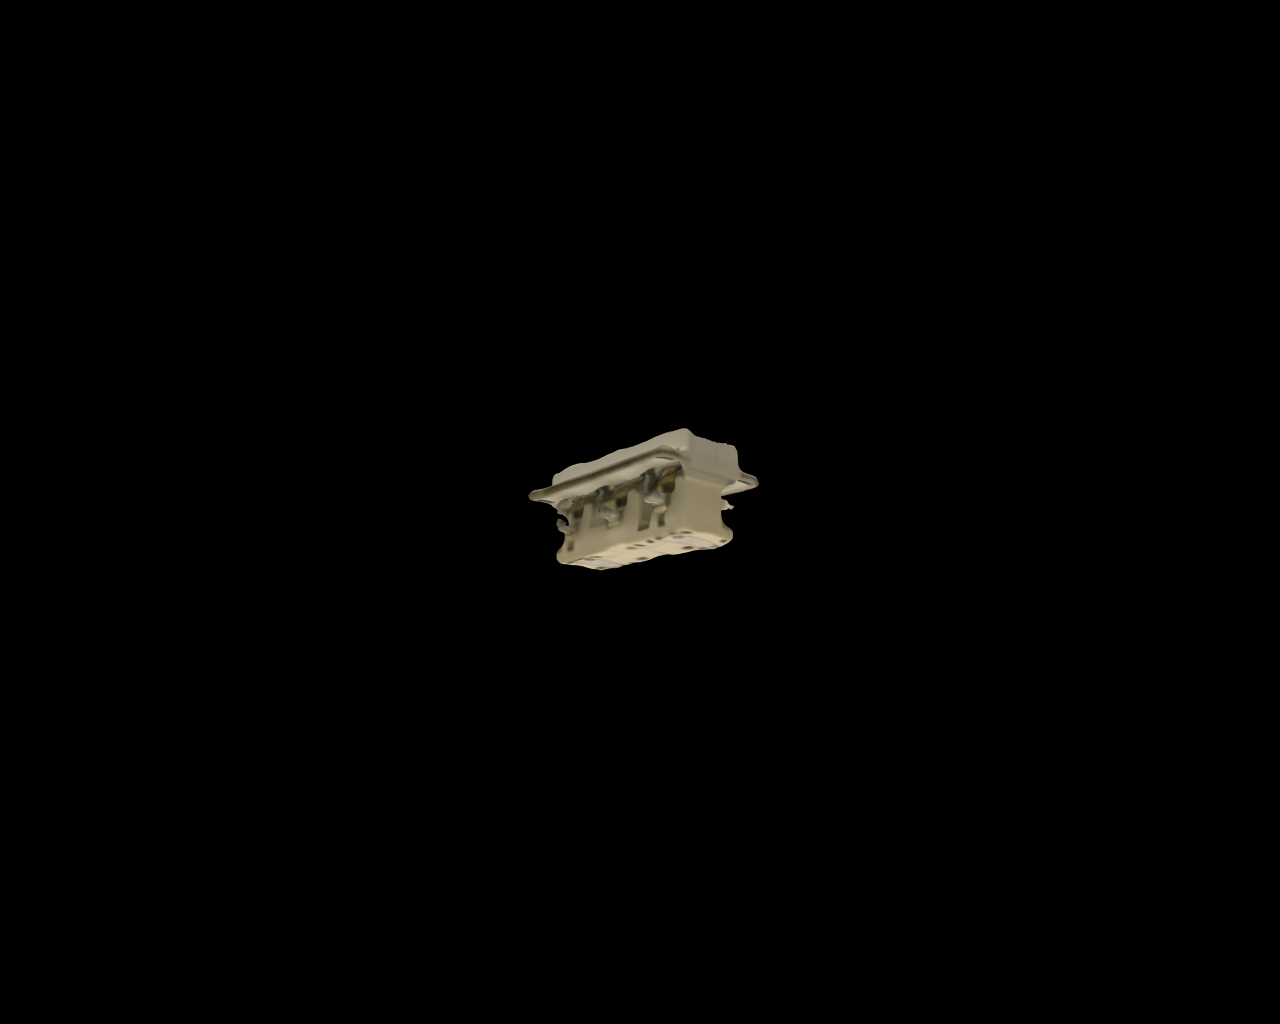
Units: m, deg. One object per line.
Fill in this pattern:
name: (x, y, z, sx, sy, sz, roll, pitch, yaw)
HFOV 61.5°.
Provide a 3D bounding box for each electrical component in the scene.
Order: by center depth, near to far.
electrical component: (0.001, -0.003, 0.650, 0.079, 0.063, 0.121, 14, -20, -42)
